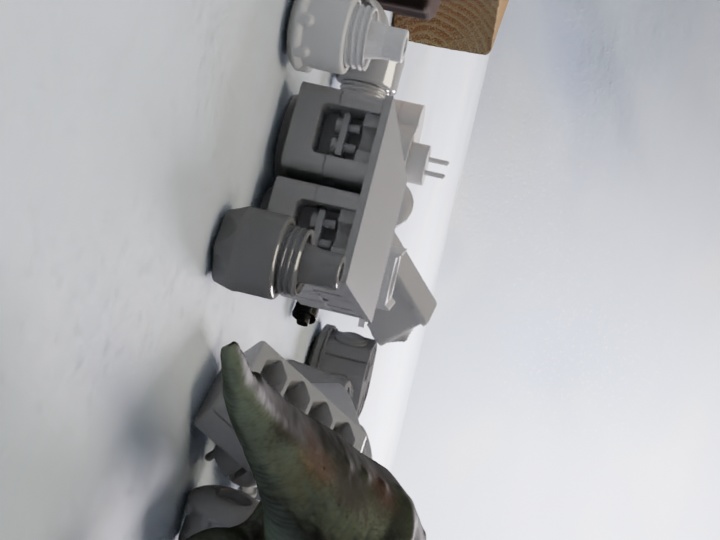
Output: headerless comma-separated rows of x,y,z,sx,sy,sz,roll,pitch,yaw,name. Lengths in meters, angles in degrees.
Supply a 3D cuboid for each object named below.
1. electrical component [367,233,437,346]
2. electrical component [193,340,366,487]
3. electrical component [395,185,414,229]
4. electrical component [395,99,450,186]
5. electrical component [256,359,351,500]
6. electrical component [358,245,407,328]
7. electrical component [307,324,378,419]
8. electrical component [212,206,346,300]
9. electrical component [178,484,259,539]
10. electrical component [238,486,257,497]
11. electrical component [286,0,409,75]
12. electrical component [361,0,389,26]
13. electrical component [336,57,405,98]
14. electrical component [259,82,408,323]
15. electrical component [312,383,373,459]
0.021,0.012,0.940,0.099,0.048,0.099,59,13,-3,electrical component
-0.055,0.095,0.591,0.076,0.083,0.047,-35,-161,33,electrical component
0.025,-0.058,1.027,0.062,0.048,0.048,103,1,-79,electrical component
0.042,-0.097,0.961,0.052,0.074,0.138,96,10,-46,electrical component
-0.036,0.127,0.810,0.108,0.060,0.108,13,90,-83,electrical component
0.000,0.000,0.848,0.042,0.064,0.081,-35,138,-78,electrical component
-0.018,0.090,0.926,0.080,0.051,0.080,13,90,-83,electrical component
-0.039,-0.006,0.530,0.043,0.062,0.043,13,90,-83,electrical component
-0.079,0.152,0.589,0.048,0.048,0.062,-22,133,-82,electrical component
-0.062,0.100,0.641,0.040,0.040,0.078,-58,161,-69,electrical component
-0.006,-0.125,0.571,0.048,0.062,0.048,13,90,-83,electrical component
-0.006,-0.146,0.627,0.046,0.040,0.040,23,81,-78,electrical component
0.004,-0.125,0.730,0.043,0.043,0.062,33,71,-83,electrical component
-0.016,-0.035,0.669,0.186,0.060,0.105,63,41,-79,electrical component
-0.026,0.125,0.705,0.108,0.060,0.108,174,-90,-74,electrical component
